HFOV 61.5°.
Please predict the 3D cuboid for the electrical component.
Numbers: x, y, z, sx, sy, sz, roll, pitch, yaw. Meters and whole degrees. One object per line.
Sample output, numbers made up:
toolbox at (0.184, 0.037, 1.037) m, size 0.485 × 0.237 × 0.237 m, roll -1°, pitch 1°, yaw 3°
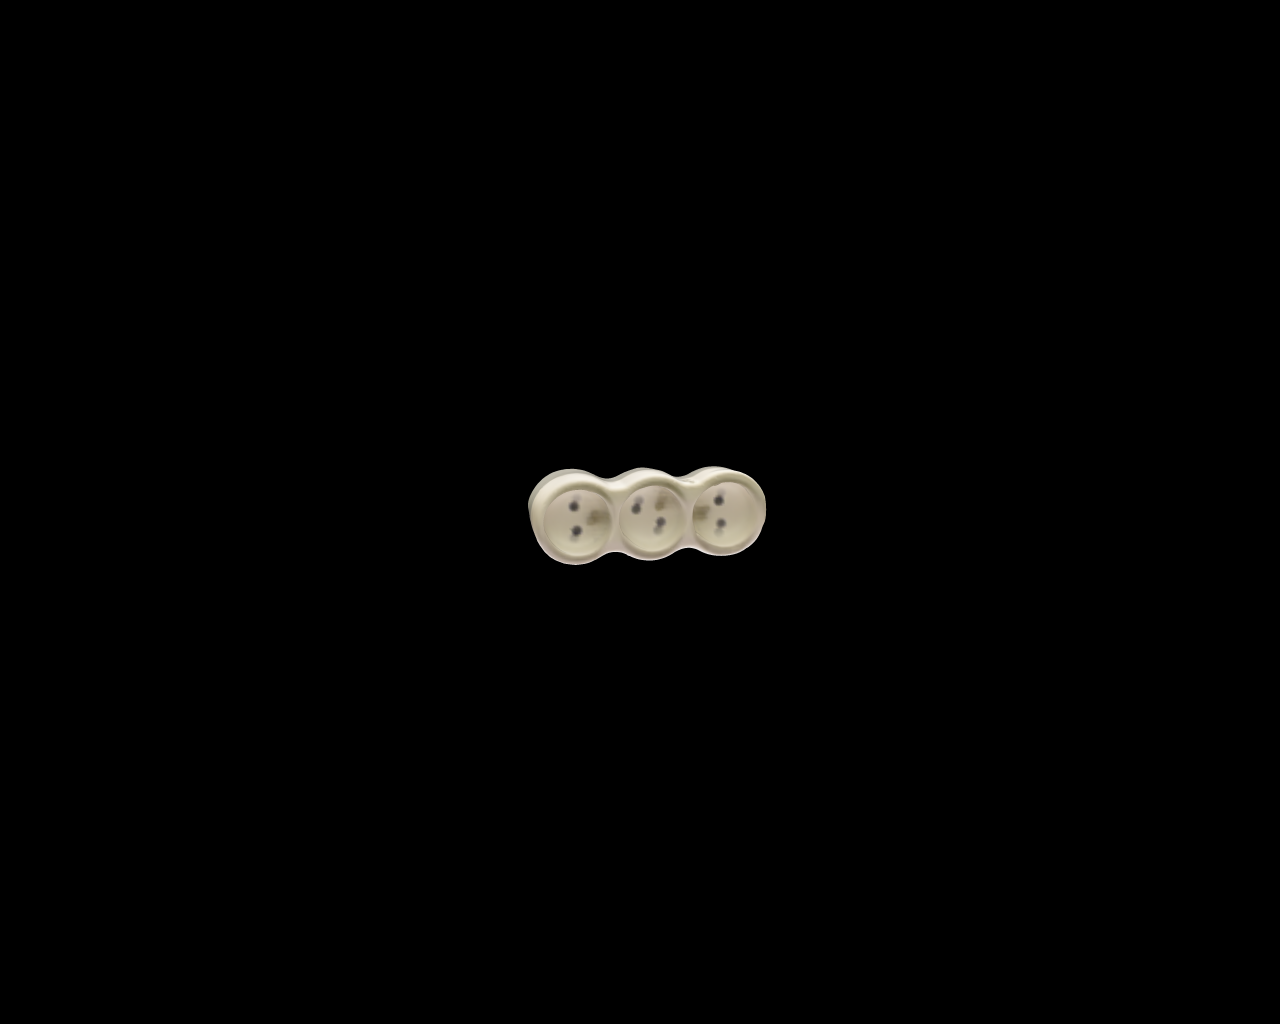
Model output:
electrical component at (0.001, -0.003, 0.650) m, size 0.138 × 0.052 × 0.074 m, roll -2°, pitch 12°, yaw -12°
